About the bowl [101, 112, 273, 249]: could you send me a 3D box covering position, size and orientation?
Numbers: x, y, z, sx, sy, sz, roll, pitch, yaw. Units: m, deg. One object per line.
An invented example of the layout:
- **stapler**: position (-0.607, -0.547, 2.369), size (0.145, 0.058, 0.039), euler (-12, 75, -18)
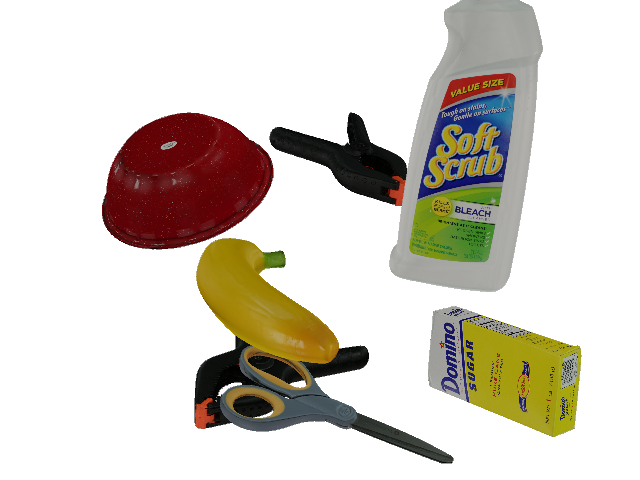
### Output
- **bowl**: position (-0.126, -0.065, 0.947), size (0.162, 0.055, 0.162), euler (-10, 40, 8)

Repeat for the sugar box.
- **sugar box**: position (0.195, 0.138, 1.156), size (0.048, 0.093, 0.177), euler (-10, 18, -43)

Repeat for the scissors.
- **scissors**: position (0.002, 0.152, 0.882), size (0.202, 0.016, 0.096), euler (32, 46, 25)

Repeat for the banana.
- **banana**: position (-0.041, 0.030, 0.666), size (0.069, 0.037, 0.198), euler (-3, 17, -10)

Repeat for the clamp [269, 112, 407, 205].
- **clamp**: position (0.026, -0.087, 1.133), size (0.120, 0.039, 0.172), euler (-15, 36, -23)

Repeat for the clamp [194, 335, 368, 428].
- **clamp**: position (-0.054, 0.136, 1.107), size (0.165, 0.036, 0.209), euler (15, 29, 19)

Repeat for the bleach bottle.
- **bleach bottle**: position (0.115, -0.088, 0.835), size (0.103, 0.251, 0.068), euler (9, 23, 15)
